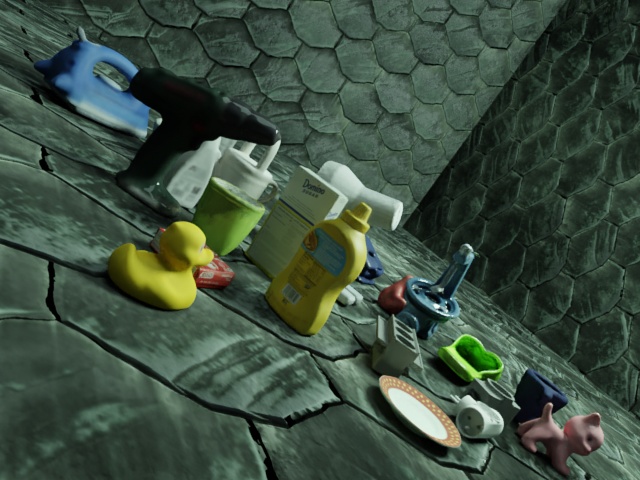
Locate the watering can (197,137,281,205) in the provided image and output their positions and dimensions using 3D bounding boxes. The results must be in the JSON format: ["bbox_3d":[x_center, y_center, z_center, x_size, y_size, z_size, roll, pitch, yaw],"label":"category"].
[{"bbox_3d":[-0.143,-0.130,1.052,0.100,0.194,0.173,40,11,30],"label":"watering can"}]

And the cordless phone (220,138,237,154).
[{"bbox_3d":[-0.187,-0.205,1.297,0.148,0.185,0.094,30,11,-28],"label":"cordless phone"}]

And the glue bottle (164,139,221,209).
[{"bbox_3d":[-0.200,-0.136,0.946,0.037,0.173,0.078,42,12,37],"label":"glue bottle"}]

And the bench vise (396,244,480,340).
[{"bbox_3d":[0.241,0.098,1.177,0.121,0.219,0.208,36,9,5],"label":"bench vise"}]

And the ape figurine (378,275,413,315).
[{"bbox_3d":[0.175,0.118,1.240,0.076,0.092,0.078,38,10,19],"label":"ape figurine"}]

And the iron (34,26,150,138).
[{"bbox_3d":[-0.416,-0.308,1.143,0.118,0.141,0.259,41,11,31],"label":"iron"}]

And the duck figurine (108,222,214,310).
[{"bbox_3d":[-0.158,0.018,0.595,0.105,0.086,0.077,25,13,-45],"label":"duck figurine"}]

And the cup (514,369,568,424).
[{"bbox_3d":[0.403,0.309,1.078,0.091,0.095,0.118,37,10,15],"label":"cup"}]

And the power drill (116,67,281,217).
[{"bbox_3d":[-0.203,-0.145,0.870,0.230,0.208,0.075,34,9,-3],"label":"power drill"}]

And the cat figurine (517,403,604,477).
[{"bbox_3d":[0.423,0.329,0.977,0.128,0.117,0.067,35,9,-1],"label":"cat figurine"}]

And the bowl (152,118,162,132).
[{"bbox_3d":[-0.274,-0.170,1.156,0.167,0.074,0.167,34,9,-6],"label":"bowl"}]

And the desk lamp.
[{"bbox_3d":[0.046,-0.018,1.093,0.203,0.213,0.118,38,10,16],"label":"desk lamp"}]

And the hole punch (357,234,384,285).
[{"bbox_3d":[0.107,0.045,1.368,0.101,0.091,0.109,39,10,25],"label":"hole punch"}]
